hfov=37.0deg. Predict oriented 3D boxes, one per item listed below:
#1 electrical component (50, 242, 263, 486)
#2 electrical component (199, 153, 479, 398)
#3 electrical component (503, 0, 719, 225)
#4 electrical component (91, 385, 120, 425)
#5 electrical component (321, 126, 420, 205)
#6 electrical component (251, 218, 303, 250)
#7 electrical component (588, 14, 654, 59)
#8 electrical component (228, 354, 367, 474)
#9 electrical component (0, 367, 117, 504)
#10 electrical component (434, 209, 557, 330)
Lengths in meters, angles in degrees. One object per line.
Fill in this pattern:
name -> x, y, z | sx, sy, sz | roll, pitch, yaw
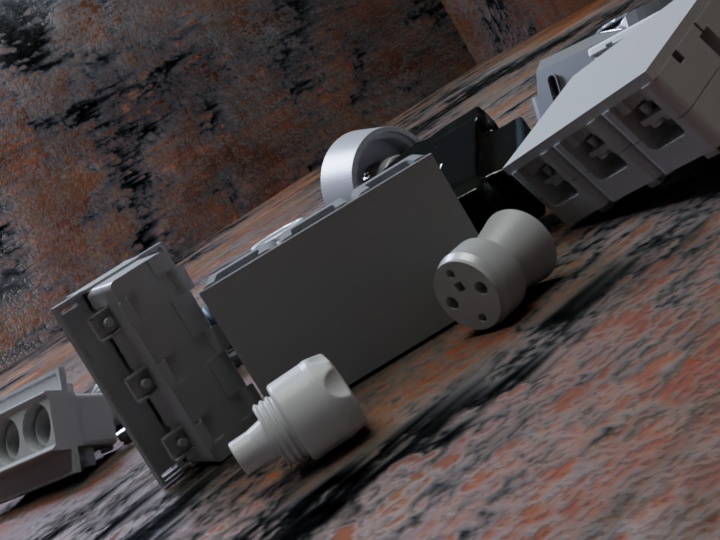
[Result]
electrical component -> -0.110, 0.053, 0.626 | 0.079, 0.121, 0.063 | -36, 13, -34
electrical component -> -0.005, 0.008, 0.624 | 0.150, 0.089, 0.061 | -31, 8, -1
electrical component -> 0.160, -0.090, 0.608 | 0.089, 0.062, 0.150 | -51, 7, -23
electrical component -> -0.208, 0.111, 0.906 | 0.040, 0.040, 0.078 | -32, 8, -3
electrical component -> 0.024, -0.085, 1.026 | 0.108, 0.108, 0.060 | -36, 16, -30
electrical component -> -0.068, -0.010, 1.056 | 0.095, 0.059, 0.054 | -24, 11, 40
electrical component -> 0.228, -0.149, 0.767 | 0.100, 0.048, 0.100 | -5, -12, -40
electrical component -> -0.032, 0.072, 0.508 | 0.062, 0.043, 0.043 | -34, 9, -6
electrical component -> -0.249, 0.131, 0.832 | 0.121, 0.078, 0.063 | -25, -19, 35
electrical component -> 0.070, 0.000, 0.562 | 0.045, 0.045, 0.055 | -21, 14, 49
